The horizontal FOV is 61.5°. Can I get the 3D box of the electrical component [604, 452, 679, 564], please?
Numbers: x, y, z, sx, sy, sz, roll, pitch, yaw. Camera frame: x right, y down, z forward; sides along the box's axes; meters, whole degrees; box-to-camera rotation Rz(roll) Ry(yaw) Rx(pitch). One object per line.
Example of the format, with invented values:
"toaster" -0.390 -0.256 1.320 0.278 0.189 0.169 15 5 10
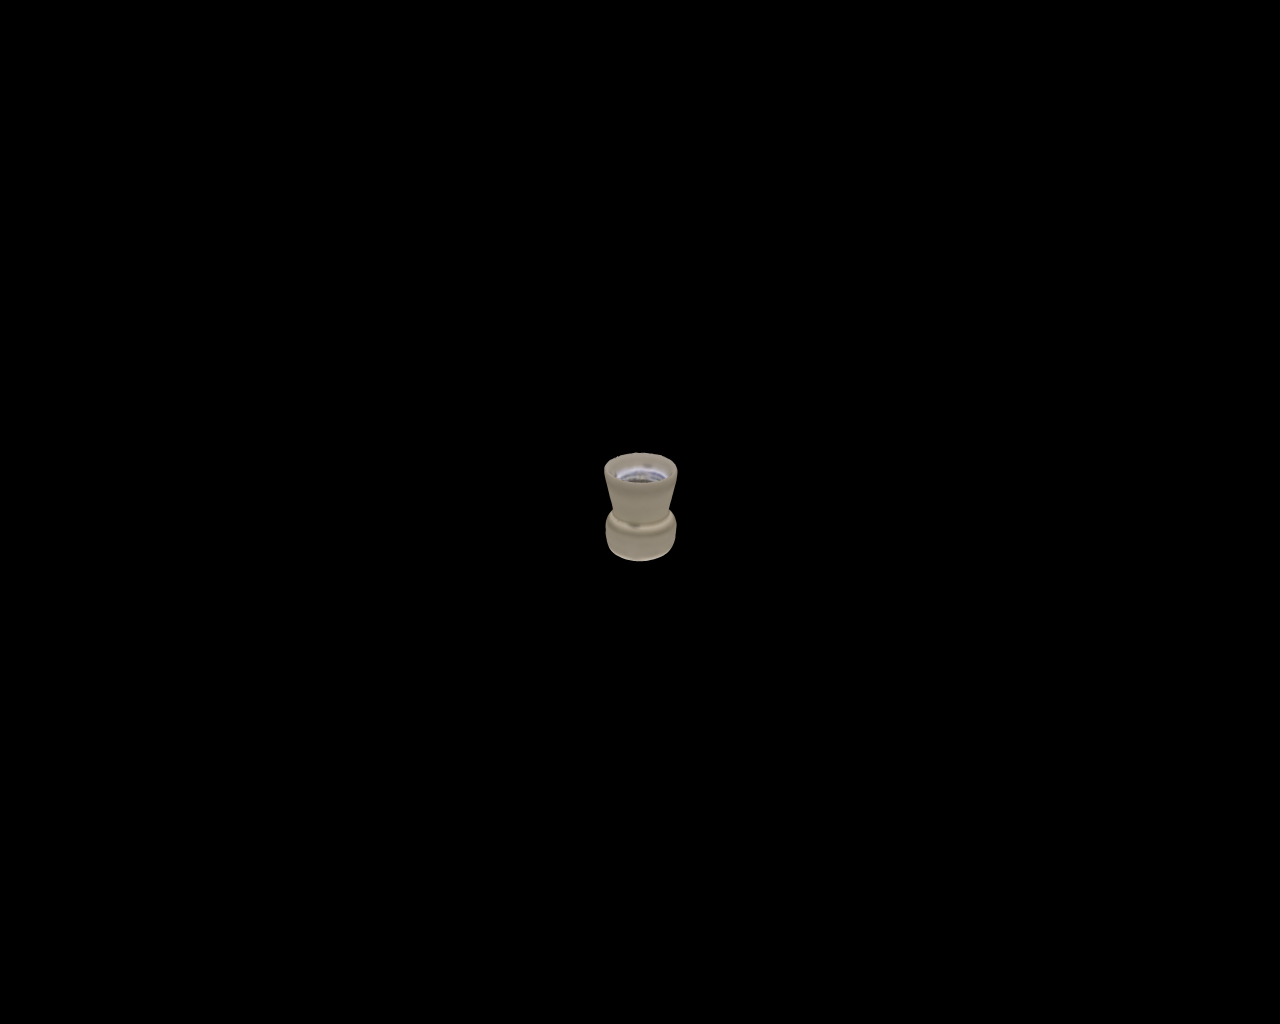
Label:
"electrical component" 0.001 -0.003 0.650 0.045 0.055 0.045 0 28 0
